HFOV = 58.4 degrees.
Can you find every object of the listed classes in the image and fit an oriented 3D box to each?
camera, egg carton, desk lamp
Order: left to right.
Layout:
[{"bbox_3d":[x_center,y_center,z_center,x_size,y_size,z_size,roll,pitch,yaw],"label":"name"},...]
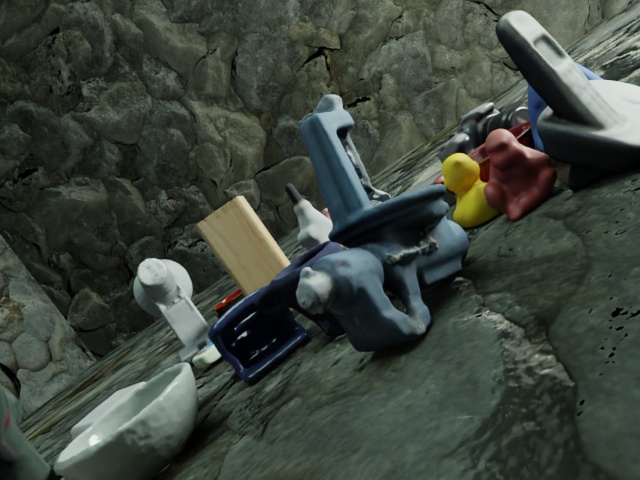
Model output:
[{"bbox_3d":[-0.267,0.249,0.772,0.150,0.069,0.107,-29,8,47],"label":"egg carton"},{"bbox_3d":[-0.290,0.131,1.154,0.118,0.213,0.203,-36,6,-16],"label":"desk lamp"},{"bbox_3d":[0.284,-0.174,0.955,0.143,0.101,0.136,-37,6,-18],"label":"camera"}]

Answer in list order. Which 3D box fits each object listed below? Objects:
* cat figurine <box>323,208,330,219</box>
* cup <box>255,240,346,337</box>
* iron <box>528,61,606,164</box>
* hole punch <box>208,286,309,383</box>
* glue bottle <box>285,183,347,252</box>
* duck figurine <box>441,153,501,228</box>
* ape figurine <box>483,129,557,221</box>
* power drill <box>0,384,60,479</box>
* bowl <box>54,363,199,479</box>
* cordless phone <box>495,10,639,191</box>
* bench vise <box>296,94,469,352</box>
[{"bbox_3d":[0.026,0.015,0.787,0.128,0.118,0.067,-37,6,-18],"label":"cat figurine"},{"bbox_3d":[-0.005,0.068,0.640,0.117,0.095,0.091,-34,6,5],"label":"cup"},{"bbox_3d":[0.322,-0.202,0.761,0.118,0.141,0.259,-31,7,29],"label":"iron"},{"bbox_3d":[-0.085,0.116,0.724,0.109,0.091,0.101,-36,6,-16],"label":"hole punch"},{"bbox_3d":[0.007,0.003,0.718,0.037,0.173,0.078,-29,8,42],"label":"glue bottle"},{"bbox_3d":[0.186,-0.068,0.713,0.077,0.086,0.104,-34,6,3],"label":"duck figurine"},{"bbox_3d":[0.211,-0.078,0.626,0.077,0.092,0.076,-30,8,38],"label":"ape figurine"},{"bbox_3d":[-0.296,0.211,0.550,0.076,0.208,0.229,-38,7,-27],"label":"power drill"},{"bbox_3d":[-0.191,0.212,0.617,0.167,0.075,0.167,-34,6,4],"label":"bowl"},{"bbox_3d":[0.256,-0.159,0.568,0.094,0.185,0.148,-28,9,47],"label":"cordless phone"},{"bbox_3d":[0.042,-0.026,0.518,0.121,0.220,0.208,-32,7,28],"label":"bench vise"}]
